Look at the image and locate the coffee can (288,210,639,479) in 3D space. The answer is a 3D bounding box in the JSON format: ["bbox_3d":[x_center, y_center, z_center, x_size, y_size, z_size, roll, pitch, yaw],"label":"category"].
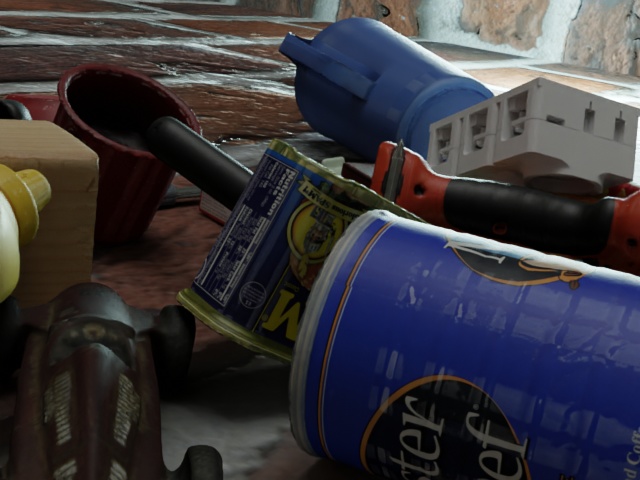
[{"bbox_3d":[0.073,0.053,0.403,0.140,0.103,0.102,15,17,23],"label":"coffee can"}]

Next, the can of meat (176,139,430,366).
[{"bbox_3d":[0.000,0.013,0.484,0.102,0.084,0.058,27,3,-38],"label":"can of meat"}]

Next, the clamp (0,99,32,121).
[{"bbox_3d":[-0.232,-0.039,0.648,0.120,0.039,0.172,-21,-1,-15],"label":"clamp"}]

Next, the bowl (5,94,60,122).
[{"bbox_3d":[-0.188,-0.079,0.802,0.162,0.055,0.162,4,8,-1],"label":"bowl"}]

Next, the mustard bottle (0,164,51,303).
[{"bbox_3d":[-0.178,0.015,0.419,0.096,0.058,0.191,9,30,29],"label":"mustard bottle"}]

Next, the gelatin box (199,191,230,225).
[{"bbox_3d":[-0.035,-0.024,0.767,0.073,0.030,0.089,-3,19,-35],"label":"gelatin box"}]

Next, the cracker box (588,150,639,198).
[{"bbox_3d":[0.283,-0.013,0.808,0.164,0.072,0.214,1,18,-20],"label":"cracker box"}]

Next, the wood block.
[{"bbox_3d":[-0.220,-0.009,0.508,0.205,0.091,0.090,-1,18,-31],"label":"wood block"}]

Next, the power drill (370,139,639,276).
[{"bbox_3d":[0.124,-0.008,0.654,0.188,0.057,0.184,9,-9,8],"label":"power drill"}]

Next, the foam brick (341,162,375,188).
[{"bbox_3d":[0.050,-0.020,0.756,0.052,0.051,0.078,3,16,-22],"label":"foam brick"}]

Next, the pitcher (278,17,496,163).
[{"bbox_3d":[0.066,-0.133,1.024,0.149,0.145,0.243,-20,26,-14],"label":"pitcher"}]

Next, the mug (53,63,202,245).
[{"bbox_3d":[-0.139,-0.048,0.665,0.093,0.082,0.117,41,33,14],"label":"mug"}]

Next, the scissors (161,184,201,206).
[{"bbox_3d":[-0.137,-0.037,0.788,0.096,0.016,0.201,15,17,25],"label":"scissors"}]

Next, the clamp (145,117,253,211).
[{"bbox_3d":[-0.004,0.001,0.597,0.164,0.036,0.210,31,5,-39],"label":"clamp"}]
